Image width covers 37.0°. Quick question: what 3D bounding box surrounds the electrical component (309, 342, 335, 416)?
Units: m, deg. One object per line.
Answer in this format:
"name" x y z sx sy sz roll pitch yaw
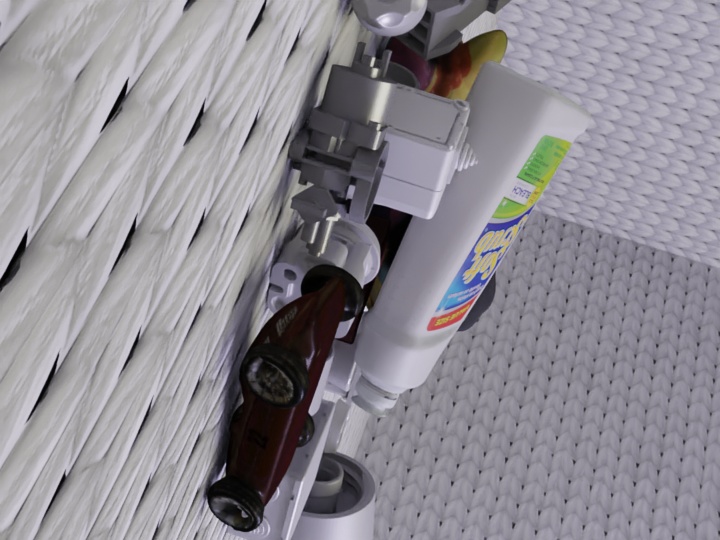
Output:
"electrical component" -0.047 0.082 0.748 0.043 0.043 0.081 -65 172 -56

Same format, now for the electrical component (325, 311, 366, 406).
"electrical component" -0.002 0.068 1.087 0.078 0.063 0.121 -47 154 -79

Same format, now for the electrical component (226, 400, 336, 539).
"electrical component" -0.060 0.149 0.809 0.099 0.048 0.099 -65 172 -55

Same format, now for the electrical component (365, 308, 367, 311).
"electrical component" 0.000 0.000 1.002 0.044 0.044 0.065 -61 163 -67

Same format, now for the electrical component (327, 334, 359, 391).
"electrical component" -0.028 0.063 0.818 0.045 0.055 0.045 18 90 -85

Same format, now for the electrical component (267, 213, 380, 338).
"electrical component" -0.021 0.001 0.666 0.078 0.058 0.057 103 10 -46

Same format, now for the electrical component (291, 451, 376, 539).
"electrical component" -0.038 0.193 0.914 0.108 0.108 0.060 -62 163 -64

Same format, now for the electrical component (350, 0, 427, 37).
"electrical component" 0.017 -0.153 0.607 0.062 0.043 0.043 6 102 -86

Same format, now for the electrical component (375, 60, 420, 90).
"electrical component" 0.011 -0.105 0.739 0.044 0.044 0.065 -66 177 -50

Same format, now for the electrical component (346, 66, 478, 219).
"electrical component" 0.024 -0.073 0.657 0.061 0.096 0.061 -66 172 -53

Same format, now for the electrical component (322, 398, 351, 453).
"electrical component" -0.040 0.127 0.918 0.066 0.055 0.048 -17 125 -84
